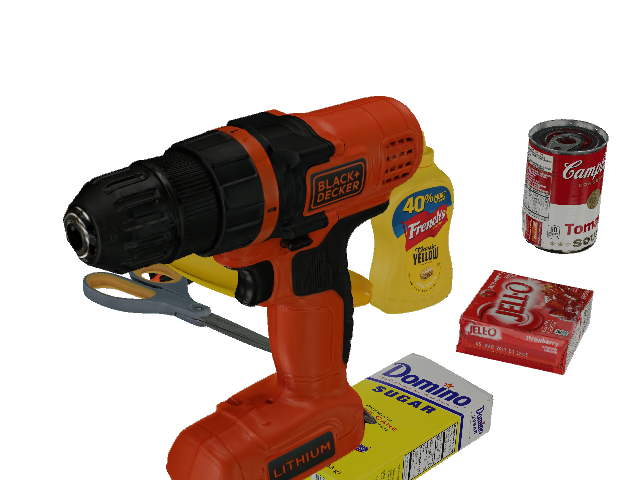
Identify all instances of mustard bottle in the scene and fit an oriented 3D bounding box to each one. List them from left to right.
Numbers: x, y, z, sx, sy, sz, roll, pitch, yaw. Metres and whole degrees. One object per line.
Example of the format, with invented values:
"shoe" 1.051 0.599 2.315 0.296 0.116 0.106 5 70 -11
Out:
"mustard bottle" 0.097 -0.023 1.120 0.096 0.192 0.058 -14 26 -29

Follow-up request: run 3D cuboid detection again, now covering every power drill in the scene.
"power drill" -0.031 0.033 0.493 0.184 0.188 0.057 -19 37 -37

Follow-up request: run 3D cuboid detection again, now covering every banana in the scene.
"banana" -0.057 0.008 0.695 0.069 0.037 0.198 -27 37 -37

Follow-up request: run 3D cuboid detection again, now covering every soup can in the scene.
"soup can" 0.216 -0.048 0.949 0.068 0.102 0.068 -2 30 1

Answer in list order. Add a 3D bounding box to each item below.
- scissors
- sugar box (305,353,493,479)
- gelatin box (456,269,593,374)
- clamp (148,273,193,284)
"scissors" -0.099 0.052 0.883 0.202 0.016 0.096 13 24 17
"sugar box" 0.051 0.156 0.874 0.175 0.048 0.093 -26 38 -37
"gelatin box" 0.141 0.054 0.729 0.073 0.030 0.089 12 24 22
"clamp" -0.142 0.003 1.239 0.120 0.039 0.171 -7 38 20
